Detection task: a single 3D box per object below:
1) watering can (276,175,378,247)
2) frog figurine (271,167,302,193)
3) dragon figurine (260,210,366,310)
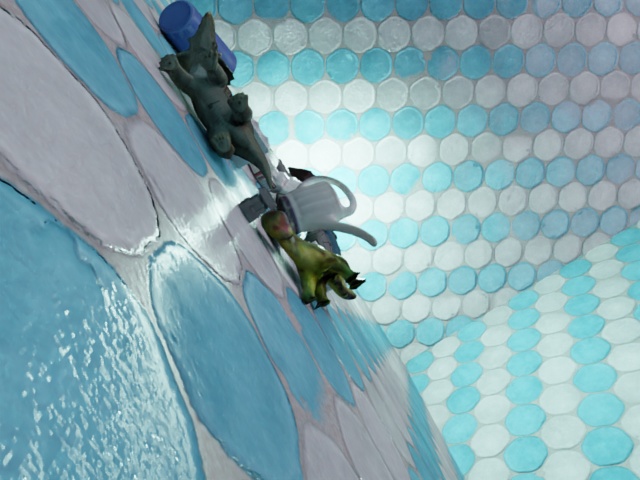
[{"bbox_3d":[0.004,-0.071,1.415,0.355,0.225,0.101,-119,-165,-48],"label":"watering can"},{"bbox_3d":[-0.101,-0.165,1.620,0.140,0.122,0.157,-70,144,-63],"label":"frog figurine"},{"bbox_3d":[-0.027,0.024,1.089,0.245,0.122,0.406,51,0,16],"label":"dragon figurine"}]
